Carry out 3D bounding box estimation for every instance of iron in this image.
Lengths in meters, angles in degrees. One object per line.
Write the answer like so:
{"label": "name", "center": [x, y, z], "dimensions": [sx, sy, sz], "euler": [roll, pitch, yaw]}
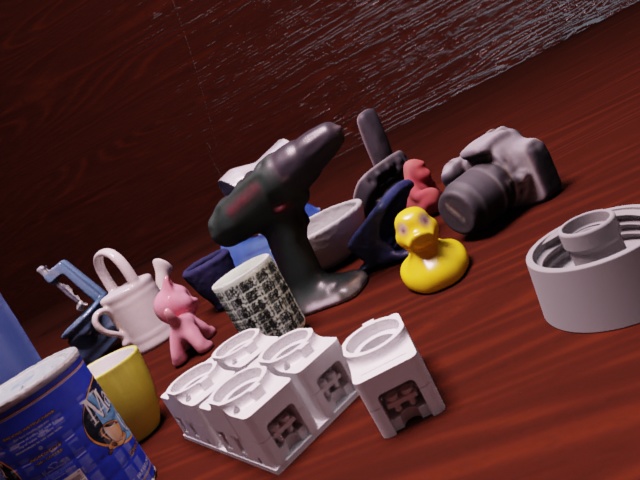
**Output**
{"label": "iron", "center": [-0.087, -0.021, 1.095], "dimensions": [0.258, 0.141, 0.119], "euler": [-25, 12, 18]}

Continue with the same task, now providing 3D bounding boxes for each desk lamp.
{"label": "desk lamp", "center": [-0.078, -0.088, 1.188], "dimensions": [0.203, 0.214, 0.117], "euler": [-33, 12, -22]}

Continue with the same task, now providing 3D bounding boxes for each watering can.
{"label": "watering can", "center": [-0.339, 0.098, 1.038], "dimensions": [0.100, 0.194, 0.173], "euler": [-24, 12, 23]}

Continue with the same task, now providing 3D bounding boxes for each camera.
{"label": "camera", "center": [0.199, -0.072, 0.722], "dimensions": [0.137, 0.101, 0.142], "euler": [-34, 12, -26]}

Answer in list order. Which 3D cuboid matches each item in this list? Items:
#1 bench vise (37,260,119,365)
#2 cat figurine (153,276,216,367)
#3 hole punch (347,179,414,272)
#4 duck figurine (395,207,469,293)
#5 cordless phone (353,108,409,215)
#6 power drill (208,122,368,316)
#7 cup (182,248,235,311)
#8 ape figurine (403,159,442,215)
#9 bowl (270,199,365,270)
{"label": "bench vise", "center": [-0.450, 0.118, 1.159], "dimensions": [0.208, 0.220, 0.121], "euler": [-34, 12, -26]}
{"label": "cat figurine", "center": [-0.214, 0.112, 0.863], "dimensions": [0.067, 0.118, 0.127], "euler": [-29, 11, -4]}
{"label": "hole punch", "center": [0.088, -0.020, 0.788], "dimensions": [0.100, 0.091, 0.109], "euler": [-19, 14, 40]}
{"label": "duck figurine", "center": [0.113, 0.002, 0.634], "dimensions": [0.077, 0.086, 0.104], "euler": [-27, 11, 10]}
{"label": "cordless phone", "center": [0.100, -0.155, 1.129], "dimensions": [0.094, 0.185, 0.148], "euler": [-16, 17, 49]}
{"label": "power drill", "center": [-0.026, -0.015, 0.739], "dimensions": [0.229, 0.208, 0.076], "euler": [-23, 12, 26]}
{"label": "cup", "center": [-0.185, 0.075, 1.025], "dimensions": [0.092, 0.095, 0.117], "euler": [-31, 11, -14]}
{"label": "ape figurine", "center": [0.161, -0.084, 0.899], "dimensions": [0.076, 0.092, 0.078], "euler": [-21, 14, 35]}
{"label": "bowl", "center": [0.008, 0.003, 0.923], "dimensions": [0.167, 0.075, 0.167], "euler": [-27, 11, 6]}
